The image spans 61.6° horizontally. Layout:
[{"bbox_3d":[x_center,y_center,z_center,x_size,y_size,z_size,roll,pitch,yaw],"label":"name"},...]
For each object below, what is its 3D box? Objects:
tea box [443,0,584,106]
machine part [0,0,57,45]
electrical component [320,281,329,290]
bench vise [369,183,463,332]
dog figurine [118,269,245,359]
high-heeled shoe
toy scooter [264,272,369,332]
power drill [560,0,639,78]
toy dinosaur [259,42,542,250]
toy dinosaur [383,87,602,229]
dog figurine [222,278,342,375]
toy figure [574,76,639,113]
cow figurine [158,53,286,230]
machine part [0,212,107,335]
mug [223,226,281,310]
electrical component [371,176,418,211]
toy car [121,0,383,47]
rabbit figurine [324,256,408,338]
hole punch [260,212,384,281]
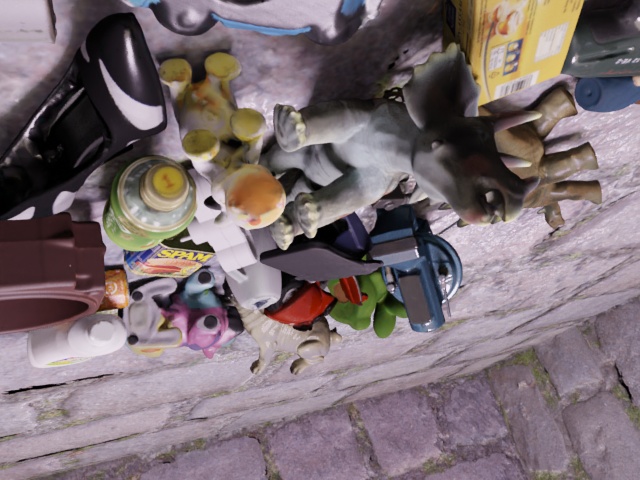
[{"bbox_3d":[0.160,-0.198,0.452,0.098,0.068,0.169,-20,155,2],"label":"tea box"},{"bbox_3d":[-0.238,-0.144,0.286,0.243,0.079,0.079,-8,154,-22],"label":"machine part"},{"bbox_3d":[-0.027,0.059,0.883,0.045,0.078,0.102,-40,176,-33],"label":"electrical component"},{"bbox_3d":[0.139,0.010,0.803,0.129,0.223,0.240,-26,-175,25],"label":"bench vise"},{"bbox_3d":[-0.218,0.140,0.879,0.192,0.108,0.219,-13,158,-12],"label":"dog figurine"},{"bbox_3d":[-0.201,-0.080,0.400,0.145,0.086,0.249,-29,177,-25],"label":"high-heeled shoe"},{"bbox_3d":[0.006,0.074,0.813,0.184,0.075,0.135,-42,119,-11],"label":"toy scooter"},{"bbox_3d":[0.341,-0.236,0.498,0.232,0.086,0.207,-12,163,-7],"label":"power drill"},{"bbox_3d":[0.033,-0.079,0.533,0.192,0.131,0.405,-20,-171,-19],"label":"toy dinosaur"},{"bbox_3d":[0.242,-0.096,0.691,0.199,0.105,0.470,-25,148,24],"label":"toy dinosaur"},{"bbox_3d":[-0.057,0.113,0.864,0.172,0.121,0.190,-12,129,-8],"label":"dog figurine"},{"bbox_3d":[0.378,-0.187,0.640,0.154,0.064,0.057,-14,118,-19],"label":"toy figure"},{"bbox_3d":[-0.078,-0.067,0.449,0.068,0.167,0.098,-17,155,-14],"label":"cow figurine"},{"bbox_3d":[-0.339,0.044,0.570,0.201,0.087,0.201,-3,161,-29],"label":"machine part"},{"bbox_3d":[-0.096,0.036,0.732,0.081,0.107,0.109,-26,157,14],"label":"mug"},{"bbox_3d":[0.079,-0.067,0.683,0.094,0.063,0.021,-2,152,-28],"label":"electrical component"},{"bbox_3d":[-0.036,-0.183,0.306,0.162,0.103,0.109,2,149,-15],"label":"toy car"},{"bbox_3d":[0.096,0.084,0.947,0.170,0.159,0.121,-14,150,-48],"label":"rabbit figurine"},{"bbox_3d":[-0.001,-0.002,0.689,0.142,0.092,0.115,-16,148,37],"label":"hole punch"}]
